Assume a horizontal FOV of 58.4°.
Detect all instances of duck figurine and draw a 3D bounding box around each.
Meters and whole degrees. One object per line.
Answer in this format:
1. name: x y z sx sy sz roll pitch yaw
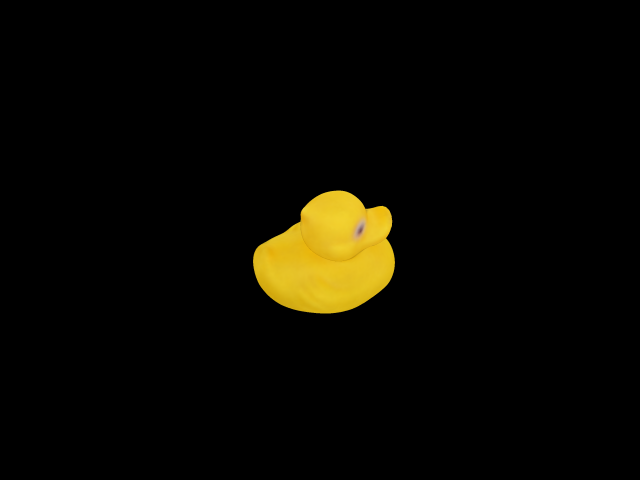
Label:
1. duck figurine: 0.004 0.001 0.400 0.104 0.086 0.077 -8 56 -5
